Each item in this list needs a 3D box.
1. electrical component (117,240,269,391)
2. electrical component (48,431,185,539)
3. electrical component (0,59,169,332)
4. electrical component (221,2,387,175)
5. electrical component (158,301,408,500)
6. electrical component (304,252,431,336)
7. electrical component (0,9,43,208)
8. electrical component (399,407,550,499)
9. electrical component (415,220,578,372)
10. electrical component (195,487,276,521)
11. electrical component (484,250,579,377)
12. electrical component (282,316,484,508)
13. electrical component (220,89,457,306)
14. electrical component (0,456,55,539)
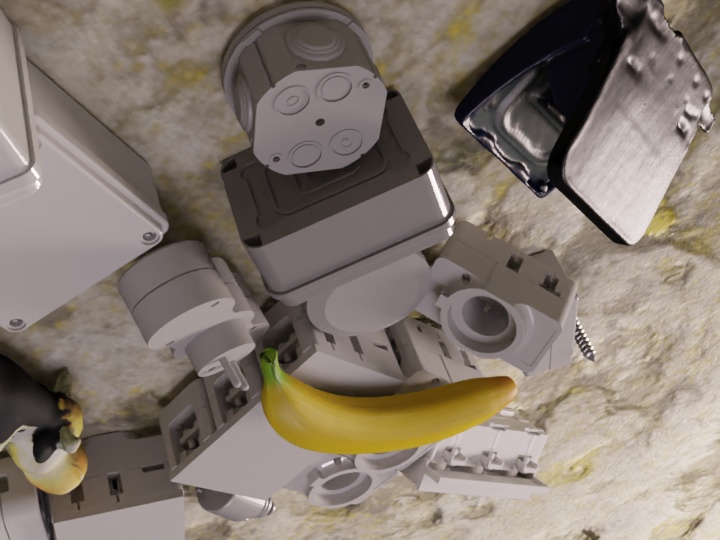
[{"bbox_3d":[-0.084,0.036,0.615,0.052,0.073,0.138,-31,166,1],"label":"electrical component"},{"bbox_3d":[-0.180,0.189,0.800,0.089,0.061,0.150,-9,140,-16],"label":"electrical component"},{"bbox_3d":[-0.173,-0.034,0.543,0.109,0.056,0.109,-31,141,12],"label":"electrical component"},{"bbox_3d":[-0.027,-0.091,0.550,0.080,0.051,0.080,-13,141,-11],"label":"electrical component"},{"bbox_3d":[-0.056,0.086,0.737,0.150,0.061,0.089,-42,138,24],"label":"electrical component"},{"bbox_3d":[0.000,0.000,0.671,0.080,0.051,0.080,-13,141,-11],"label":"electrical component"},{"bbox_3d":[-0.198,-0.065,0.452,0.109,0.108,0.056,-23,139,1],"label":"electrical component"},{"bbox_3d":[0.091,0.144,0.871,0.121,0.079,0.063,13,101,-36],"label":"electrical component"},{"bbox_3d":[0.086,0.019,0.695,0.089,0.055,0.050,30,130,4],"label":"electrical component"},{"bbox_3d":[-0.094,0.178,0.846,0.040,0.040,0.078,-34,141,15],"label":"electrical component"},{"bbox_3d":[0.111,0.038,0.773,0.076,0.047,0.083,-17,142,-7],"label":"electrical component"},{"bbox_3d":[0.013,0.110,0.799,0.150,0.061,0.089,-42,138,23],"label":"electrical component"},{"bbox_3d":[-0.012,-0.039,0.598,0.113,0.078,0.057,-24,139,2],"label":"electrical component"},{"bbox_3d":[-0.252,0.176,0.757,0.059,0.053,0.095,-11,141,-14],"label":"electrical component"}]
